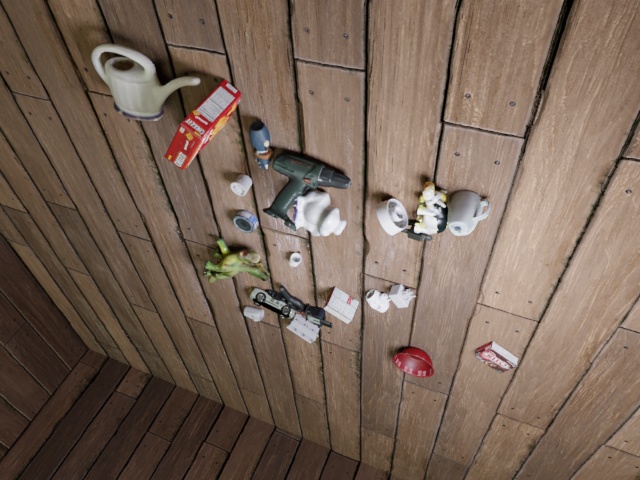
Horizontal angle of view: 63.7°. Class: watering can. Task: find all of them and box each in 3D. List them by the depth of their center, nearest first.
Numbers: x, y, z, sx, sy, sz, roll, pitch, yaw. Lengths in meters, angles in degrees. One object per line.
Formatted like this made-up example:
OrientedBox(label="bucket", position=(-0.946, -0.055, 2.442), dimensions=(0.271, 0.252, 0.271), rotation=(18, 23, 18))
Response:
OrientedBox(label="watering can", position=(-0.487, -0.427, 1.453), dimensions=(0.348, 0.106, 0.219), rotation=(22, 144, 10))

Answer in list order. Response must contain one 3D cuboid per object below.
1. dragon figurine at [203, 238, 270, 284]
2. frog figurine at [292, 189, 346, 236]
OrientedBox(label="dragon figurine", position=(-0.316, 0.120, 1.995), dimensions=(0.243, 0.125, 0.402), rotation=(21, 152, -2))
OrientedBox(label="frog figurine", position=(0.005, -0.077, 1.530), dimensions=(0.159, 0.137, 0.123), rotation=(11, -178, 10))
